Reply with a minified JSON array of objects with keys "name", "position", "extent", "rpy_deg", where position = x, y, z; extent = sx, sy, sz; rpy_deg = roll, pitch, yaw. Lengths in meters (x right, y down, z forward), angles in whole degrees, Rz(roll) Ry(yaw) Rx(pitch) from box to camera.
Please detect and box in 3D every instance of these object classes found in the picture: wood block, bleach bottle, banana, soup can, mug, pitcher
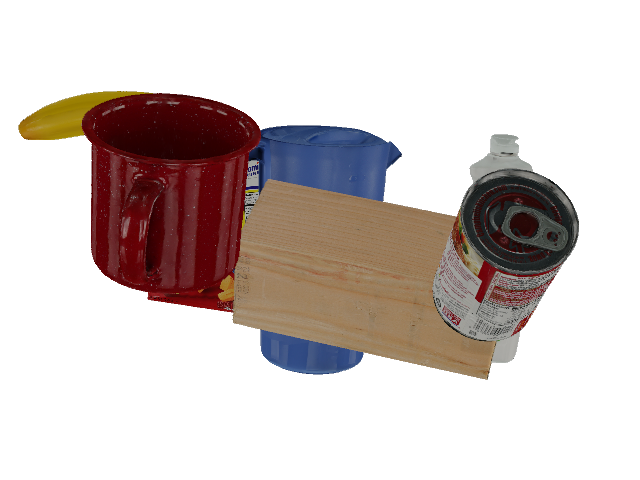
[{"name":"wood block","position":[0.042,0.029,0.847],"extent":[0.206,0.090,0.090],"rpy_deg":[12,38,8]},{"name":"bleach bottle","position":[0.184,0.007,1.191],"extent":[0.103,0.251,0.068],"rpy_deg":[8,16,15]},{"name":"banana","position":[-0.171,-0.104,0.944],"extent":[0.198,0.037,0.069],"rpy_deg":[12,48,19]},{"name":"soup can","position":[0.109,0.012,0.645],"extent":[0.068,0.068,0.102],"rpy_deg":[0,-28,-5]},{"name":"mug","position":[-0.083,-0.019,0.563],"extent":[0.093,0.081,0.117],"rpy_deg":[8,28,2]},{"name":"pitcher","position":[-0.013,0.007,1.078],"extent":[0.149,0.243,0.144],"rpy_deg":[9,15,22]}]

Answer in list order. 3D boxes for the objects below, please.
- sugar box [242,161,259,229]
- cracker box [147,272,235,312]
[{"name":"sugar box","position":[-0.086,-0.039,1.326],"extent":[0.048,0.176,0.093],"rpy_deg":[-9,24,-11]},{"name":"cracker box","position":[-0.170,-0.005,1.607],"extent":[0.164,0.214,0.072],"rpy_deg":[9,19,9]}]
